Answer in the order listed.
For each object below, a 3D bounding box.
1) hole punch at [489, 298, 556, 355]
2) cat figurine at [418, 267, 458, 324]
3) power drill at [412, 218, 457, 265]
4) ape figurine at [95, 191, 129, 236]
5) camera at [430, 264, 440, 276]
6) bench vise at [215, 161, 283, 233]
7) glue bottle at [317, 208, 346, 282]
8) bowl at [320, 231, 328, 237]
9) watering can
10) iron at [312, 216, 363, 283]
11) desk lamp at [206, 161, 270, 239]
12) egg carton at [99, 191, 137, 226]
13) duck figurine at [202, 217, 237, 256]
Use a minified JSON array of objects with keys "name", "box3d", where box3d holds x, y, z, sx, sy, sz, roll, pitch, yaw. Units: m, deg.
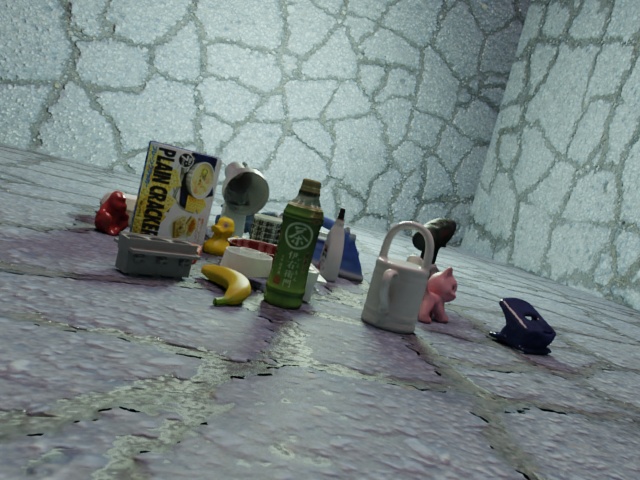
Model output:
[{"name":"hole punch","box3d":[0.413,0.172,1.146,0.109,0.091,0.100,10,7,-36]},{"name":"cat figurine","box3d":[0.241,0.108,1.192,0.067,0.118,0.128,20,8,40]},{"name":"power drill","box3d":[0.282,0.043,1.460,0.075,0.208,0.230,17,7,25]},{"name":"ape figurine","box3d":[-0.445,-0.061,1.237,0.075,0.092,0.078,19,8,36]},{"name":"camera","box3d":[0.209,0.096,1.315,0.142,0.101,0.137,18,7,33]},{"name":"bench vise","box3d":[-0.187,-0.107,1.663,0.207,0.220,0.121,14,6,-1]},{"name":"glue bottle","box3d":[0.033,0.008,1.354,0.037,0.173,0.078,12,6,-20]},{"name":"bowl","box3d":[-0.022,0.012,1.653,0.167,0.075,0.167,14,6,-1]},{"name":"watering can","box3d":[0.146,0.061,1.040,0.101,0.194,0.173,15,6,1]},{"name":"iron","box3d":[0.014,0.005,1.484,0.257,0.141,0.119,17,7,25]},{"name":"desk lamp","box3d":[-0.226,-0.097,1.513,0.118,0.213,0.202,11,7,-27]},{"name":"egg carton","box3d":[-0.463,-0.073,1.411,0.151,0.069,0.107,11,7,-29]},{"name":"duck figurine","box3d":[-0.221,-0.010,1.331,0.077,0.086,0.105,18,7,29]}]
